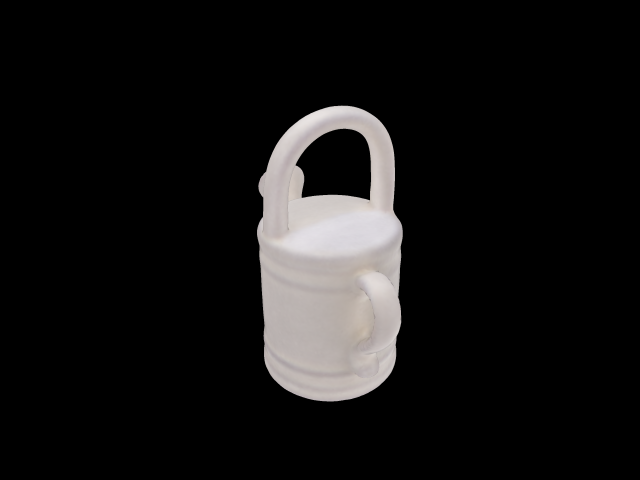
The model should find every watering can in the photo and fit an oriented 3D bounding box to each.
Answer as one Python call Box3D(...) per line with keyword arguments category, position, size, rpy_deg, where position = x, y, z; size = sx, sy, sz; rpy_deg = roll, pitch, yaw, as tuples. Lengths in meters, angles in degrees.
Box3D(category="watering can", position=(0.002, 0.002, 0.399), size=(0.172, 0.194, 0.101), rpy_deg=(23, 36, 37))
